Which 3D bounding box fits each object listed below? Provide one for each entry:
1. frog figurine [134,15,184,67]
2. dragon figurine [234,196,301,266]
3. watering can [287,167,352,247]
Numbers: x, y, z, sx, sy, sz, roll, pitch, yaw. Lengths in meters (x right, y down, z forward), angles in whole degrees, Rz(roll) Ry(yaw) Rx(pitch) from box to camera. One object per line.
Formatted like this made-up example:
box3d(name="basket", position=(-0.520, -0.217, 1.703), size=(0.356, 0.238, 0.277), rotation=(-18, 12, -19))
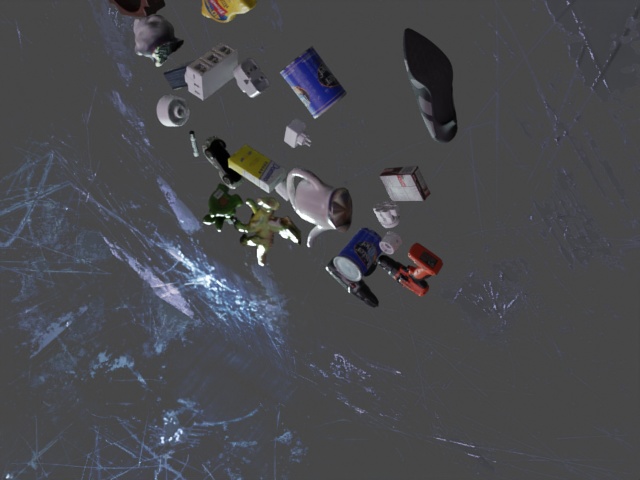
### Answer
box3d(name="frog figurine", position=(-0.513, -0.621, 1.550), size=(0.160, 0.124, 0.135), rotation=(48, 118, 8))
box3d(name="dragon figurine", position=(-0.180, -0.023, 1.942), size=(0.243, 0.125, 0.401), rotation=(14, 141, 28))
box3d(name="watering can", position=(0.005, -0.082, 1.628), size=(0.226, 0.106, 0.339), rotation=(19, 142, 34))
